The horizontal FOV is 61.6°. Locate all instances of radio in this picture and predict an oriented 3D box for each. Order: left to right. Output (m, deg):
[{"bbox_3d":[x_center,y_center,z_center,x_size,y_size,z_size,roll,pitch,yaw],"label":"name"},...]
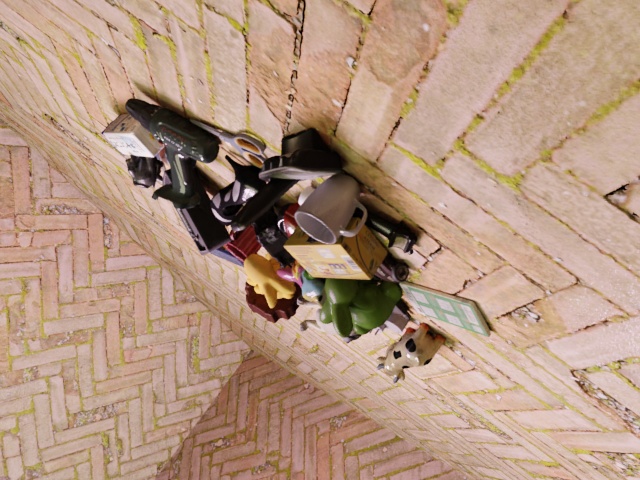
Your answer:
[{"bbox_3d":[-0.319,-0.076,1.376,0.229,0.073,0.131,63,158,-2],"label":"radio"}]

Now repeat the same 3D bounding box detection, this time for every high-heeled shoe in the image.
[{"bbox_3d":[-0.165,-0.078,1.170,0.145,0.086,0.248,45,149,22],"label":"high-heeled shoe"}]

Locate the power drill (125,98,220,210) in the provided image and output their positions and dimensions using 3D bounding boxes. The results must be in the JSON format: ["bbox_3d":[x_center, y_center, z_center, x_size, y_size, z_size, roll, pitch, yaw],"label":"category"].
[{"bbox_3d":[-0.324,-0.182,1.166,0.232,0.086,0.207,23,121,18],"label":"power drill"}]

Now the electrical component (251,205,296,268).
[{"bbox_3d":[-0.101,-0.021,1.185,0.114,0.058,0.134,55,-171,-36],"label":"electrical component"}]

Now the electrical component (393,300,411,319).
[{"bbox_3d":[0.169,0.149,1.239,0.094,0.021,0.063,45,159,-25],"label":"electrical component"}]

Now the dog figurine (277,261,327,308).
[{"bbox_3d":[-0.024,0.082,1.277,0.219,0.108,0.191,27,177,37],"label":"dog figurine"}]

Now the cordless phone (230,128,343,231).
[{"bbox_3d":[-0.066,-0.085,0.865,0.088,0.184,0.147,50,158,-21],"label":"cordless phone"}]

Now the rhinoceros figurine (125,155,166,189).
[{"bbox_3d":[-0.444,-0.186,1.393,0.190,0.073,0.112,-116,9,-69],"label":"rhinoceros figurine"}]

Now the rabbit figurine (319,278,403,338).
[{"bbox_3d":[0.062,0.119,1.136,0.170,0.159,0.121,38,173,-39],"label":"rabbit figurine"}]

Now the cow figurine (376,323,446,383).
[{"bbox_3d":[0.212,0.278,1.305,0.085,0.127,0.195,40,158,-1],"label":"cow figurine"}]

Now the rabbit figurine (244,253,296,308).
[{"bbox_3d":[-0.141,0.100,1.410,0.162,0.122,0.173,57,-177,31],"label":"rabbit figurine"}]

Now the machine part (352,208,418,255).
[{"bbox_3d":[0.105,-0.023,0.936,0.139,0.039,0.084,30,168,14],"label":"machine part"}]

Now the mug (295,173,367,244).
[{"bbox_3d":[0.029,-0.055,0.885,0.110,0.107,0.080,20,155,32],"label":"mug"}]

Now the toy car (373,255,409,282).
[{"bbox_3d":[0.092,0.022,1.041,0.202,0.053,0.089,47,156,-24],"label":"toy car"}]

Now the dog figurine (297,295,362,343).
[{"bbox_3d":[0.060,0.185,1.359,0.191,0.172,0.121,10,123,37],"label":"dog figurine"}]

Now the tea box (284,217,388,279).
[{"bbox_3d":[0.025,0.016,0.975,0.170,0.068,0.098,1,139,51],"label":"tea box"}]

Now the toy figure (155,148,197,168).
[{"bbox_3d":[-0.347,-0.201,1.277,0.155,0.058,0.064,24,150,45],"label":"toy figure"}]

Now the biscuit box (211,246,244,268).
[{"bbox_3d":[-0.287,0.029,1.695,0.203,0.059,0.062,19,152,42],"label":"biscuit box"}]

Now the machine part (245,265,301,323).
[{"bbox_3d":[-0.125,0.144,1.522,0.180,0.179,0.056,28,156,25],"label":"machine part"}]

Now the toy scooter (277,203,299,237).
[{"bbox_3d":[-0.002,-0.003,1.109,0.135,0.075,0.183,23,159,36],"label":"toy scooter"}]
